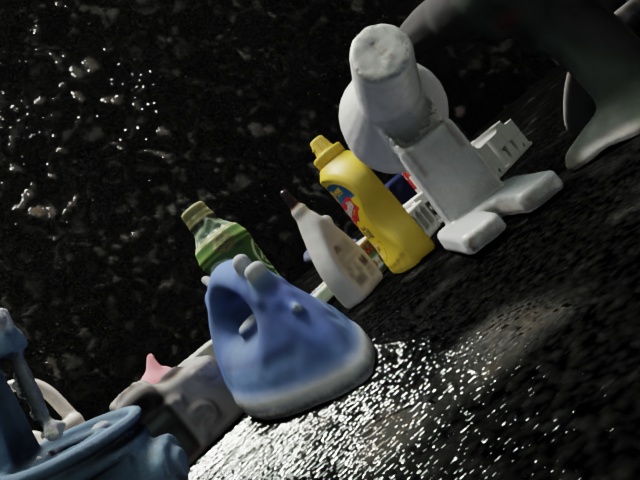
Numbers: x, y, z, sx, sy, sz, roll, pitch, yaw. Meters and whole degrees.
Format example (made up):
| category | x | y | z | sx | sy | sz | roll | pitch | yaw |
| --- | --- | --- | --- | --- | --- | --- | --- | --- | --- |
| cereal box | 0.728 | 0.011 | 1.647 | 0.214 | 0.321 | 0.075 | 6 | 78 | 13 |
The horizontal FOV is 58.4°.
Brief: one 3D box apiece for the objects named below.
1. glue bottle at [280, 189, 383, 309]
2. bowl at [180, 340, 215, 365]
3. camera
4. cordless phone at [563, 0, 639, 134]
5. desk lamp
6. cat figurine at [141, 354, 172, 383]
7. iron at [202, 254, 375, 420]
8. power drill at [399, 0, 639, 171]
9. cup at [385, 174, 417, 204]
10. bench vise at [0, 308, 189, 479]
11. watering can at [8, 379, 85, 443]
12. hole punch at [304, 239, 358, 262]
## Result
| category | x | y | z | sx | sy | sz | roll | pitch | yaw |
| --- | --- | --- | --- | --- | --- | --- | --- | --- | --- |
| glue bottle | 0.007 | 0.003 | 0.736 | 0.037 | 0.173 | 0.078 | -38 | 1 | 38 |
| bowl | -0.226 | 0.252 | 1.122 | 0.167 | 0.074 | 0.167 | -39 | 0 | 1 |
| camera | -0.172 | 0.195 | 0.629 | 0.143 | 0.101 | 0.136 | -39 | 1 | -31 |
| cordless phone | 0.261 | -0.210 | 0.562 | 0.148 | 0.185 | 0.094 | -39 | 1 | -28 |
| desk lamp | 0.105 | -0.102 | 0.560 | 0.118 | 0.213 | 0.203 | -39 | 1 | 2 |
| cat figurine | -0.189 | 0.198 | 0.733 | 0.067 | 0.117 | 0.127 | -39 | 1 | -32 |
| iron | -0.047 | 0.068 | 0.506 | 0.119 | 0.141 | 0.258 | -39 | 1 | -23 |
| power drill | 0.193 | -0.170 | 0.490 | 0.076 | 0.208 | 0.229 | -40 | 1 | -41 |
| cup | 0.174 | -0.086 | 1.222 | 0.091 | 0.095 | 0.118 | -39 | 1 | 21 |
| bench vise | -0.246 | 0.180 | 0.467 | 0.208 | 0.219 | 0.121 | -39 | 1 | -15 |
| watering can | -0.296 | 0.236 | 0.631 | 0.172 | 0.194 | 0.101 | -38 | 1 | 44 |
| hole punch | 0.032 | 0.031 | 1.178 | 0.101 | 0.091 | 0.109 | -39 | 1 | 18 |
